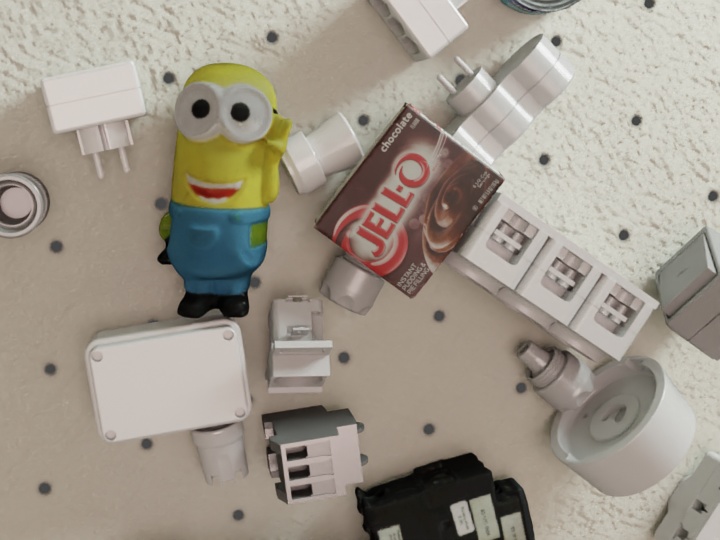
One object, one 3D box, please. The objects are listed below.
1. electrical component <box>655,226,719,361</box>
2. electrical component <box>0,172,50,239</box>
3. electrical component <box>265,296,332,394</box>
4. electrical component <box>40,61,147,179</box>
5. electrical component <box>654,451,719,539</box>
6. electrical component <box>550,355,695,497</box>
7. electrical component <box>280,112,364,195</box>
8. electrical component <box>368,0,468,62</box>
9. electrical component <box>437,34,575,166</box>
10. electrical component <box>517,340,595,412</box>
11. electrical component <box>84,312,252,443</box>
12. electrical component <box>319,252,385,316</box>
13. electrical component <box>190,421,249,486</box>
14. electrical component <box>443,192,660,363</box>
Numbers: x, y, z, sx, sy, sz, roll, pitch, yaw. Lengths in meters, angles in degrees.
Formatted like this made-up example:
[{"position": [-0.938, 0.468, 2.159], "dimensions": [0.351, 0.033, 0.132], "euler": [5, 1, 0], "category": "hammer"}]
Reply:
[{"position": [0.274, 0.012, 0.851], "dimensions": [0.061, 0.096, 0.061], "euler": [34, 120, -13], "category": "electrical component"}, {"position": [-0.245, -0.047, 0.764], "dimensions": [0.045, 0.055, 0.045], "euler": [-1, 98, -10], "category": "electrical component"}, {"position": [-0.048, 0.056, 0.805], "dimensions": [0.042, 0.081, 0.063], "euler": [-1, 68, -11], "category": "electrical component"}, {"position": [-0.185, -0.105, 0.771], "dimensions": [0.066, 0.047, 0.076], "euler": [-14, 100, -8], "category": "electrical component"}, {"position": [0.336, 0.230, 0.903], "dimensions": [0.150, 0.062, 0.089], "euler": [33, 91, -13], "category": "electrical component"}, {"position": [0.211, 0.128, 0.847], "dimensions": [0.108, 0.108, 0.060], "euler": [-46, 109, -2], "category": "electrical component"}, {"position": [-0.030, -0.086, 0.804], "dimensions": [0.055, 0.045, 0.045], "euler": [-28, 101, -5], "category": "electrical component"}, {"position": [0.056, -0.205, 0.802], "dimensions": [0.077, 0.047, 0.065], "euler": [-40, 102, -3], "category": "electrical component"}, {"position": [0.091, -0.128, 0.816], "dimensions": [0.074, 0.052, 0.138], "euler": [43, 89, -12], "category": "electrical component"}, {"position": [0.154, 0.081, 0.860], "dimensions": [0.062, 0.043, 0.043], "euler": [39, 89, -11], "category": "electrical component"}, {"position": [-0.142, 0.079, 0.799], "dimensions": [0.113, 0.057, 0.078], "euler": [-9, 99, -9], "category": "electrical component"}, {"position": [0.000, 0.000, 0.821], "dimensions": [0.043, 0.043, 0.062], "euler": [28, 90, -13], "category": "electrical component"}, {"position": [-0.106, 0.137, 0.823], "dimensions": [0.040, 0.040, 0.046], "euler": [-12, 106, -9], "category": "electrical component"}, {"position": [0.137, 0.005, 0.823], "dimensions": [0.150, 0.089, 0.061], "euler": [33, 90, -13], "category": "electrical component"}]
